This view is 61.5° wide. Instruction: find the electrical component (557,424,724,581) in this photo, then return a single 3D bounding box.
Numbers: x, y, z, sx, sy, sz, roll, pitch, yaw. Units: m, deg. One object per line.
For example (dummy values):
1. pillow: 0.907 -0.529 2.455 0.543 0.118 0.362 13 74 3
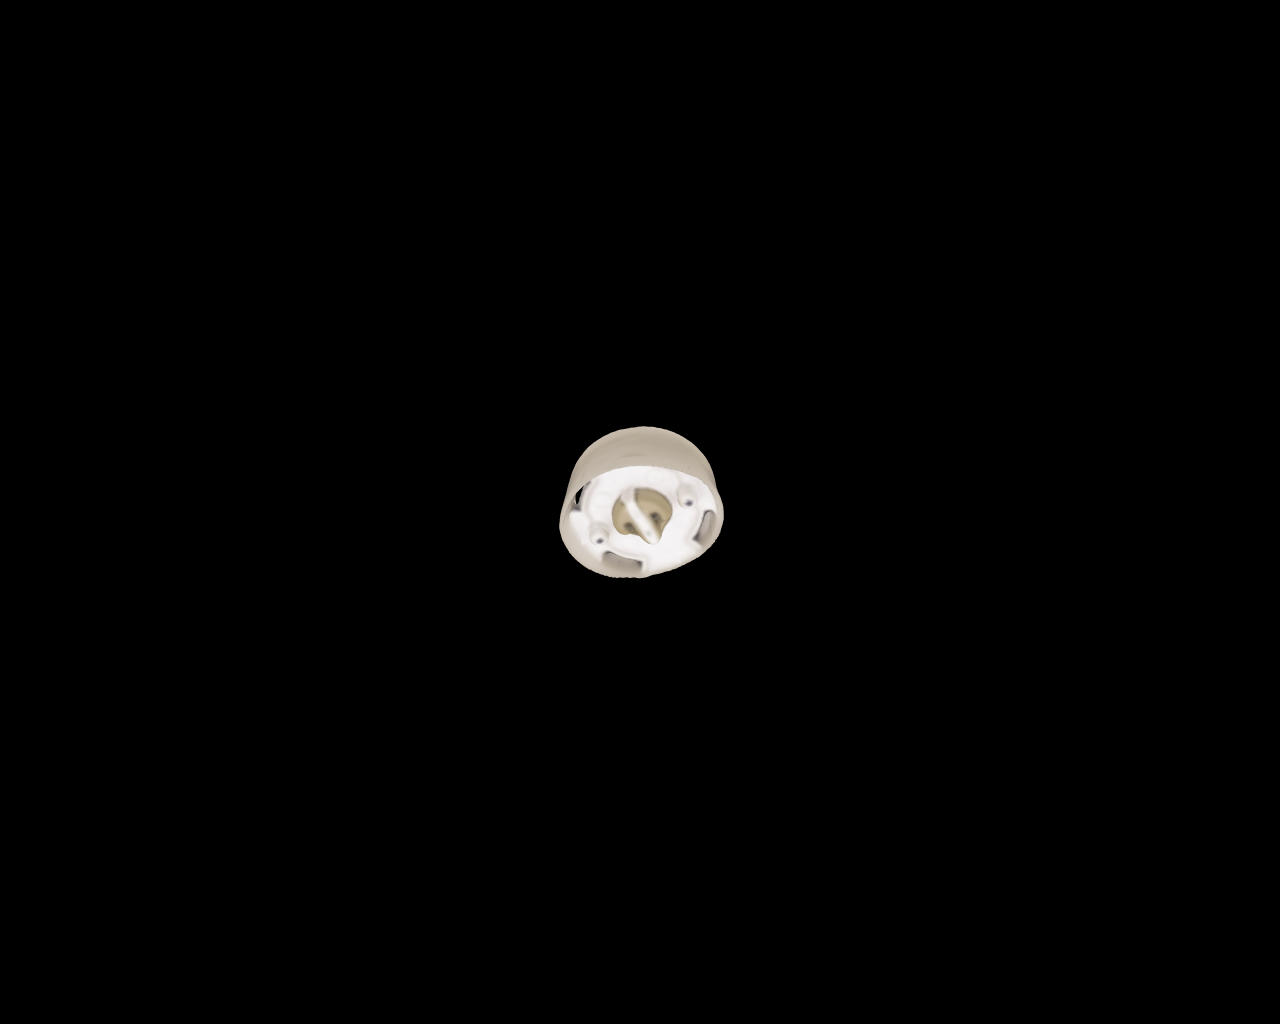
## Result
1. electrical component: 0.001 -0.003 0.650 0.099 0.099 0.064 0 35 0
